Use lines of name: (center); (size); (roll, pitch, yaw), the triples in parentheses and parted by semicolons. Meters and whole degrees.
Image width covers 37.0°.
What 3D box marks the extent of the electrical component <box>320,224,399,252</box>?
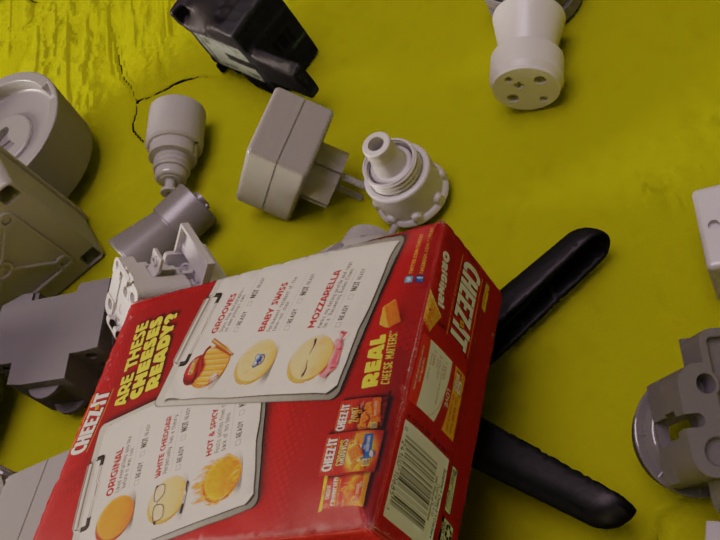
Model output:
electrical component: (0.000, 0.000, 0.622); (0.077, 0.043, 0.079); (-20, 26, 39)

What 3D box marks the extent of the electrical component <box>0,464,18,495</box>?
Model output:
electrical component: (-0.228, 0.156, 0.651); (0.080, 0.051, 0.080); (-13, 57, 21)

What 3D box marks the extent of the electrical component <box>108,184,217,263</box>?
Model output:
electrical component: (-0.128, -0.025, 0.712); (0.065, 0.044, 0.044); (-44, 51, -8)

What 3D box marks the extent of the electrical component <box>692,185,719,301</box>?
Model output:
electrical component: (0.196, -0.027, 0.517); (0.066, 0.076, 0.047); (-14, 56, 21)

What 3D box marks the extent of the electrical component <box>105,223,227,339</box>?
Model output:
electrical component: (-0.120, 0.016, 0.660); (0.042, 0.064, 0.081); (52, 134, 40)

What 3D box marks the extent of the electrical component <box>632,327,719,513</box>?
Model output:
electrical component: (0.157, 0.070, 0.480); (0.058, 0.057, 0.078); (-3, 72, -11)

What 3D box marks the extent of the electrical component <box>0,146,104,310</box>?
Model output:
electrical component: (-0.252, -0.017, 0.730); (0.109, 0.108, 0.056); (-40, 55, 2)

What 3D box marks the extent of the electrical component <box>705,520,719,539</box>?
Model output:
electrical component: (0.170, 0.140, 0.453); (0.066, 0.048, 0.055); (-3, 53, 26)

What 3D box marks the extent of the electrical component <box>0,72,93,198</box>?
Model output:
electrical component: (-0.250, -0.086, 0.799); (0.108, 0.060, 0.108); (-13, 57, 21)

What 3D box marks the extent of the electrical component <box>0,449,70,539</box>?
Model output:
electrical component: (-0.165, 0.147, 0.603); (0.061, 0.061, 0.096); (-24, 27, 13)

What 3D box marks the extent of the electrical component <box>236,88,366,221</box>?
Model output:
electrical component: (-0.031, -0.062, 0.667); (0.076, 0.083, 0.047); (23, 71, -4)

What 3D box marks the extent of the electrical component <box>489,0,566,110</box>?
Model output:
electrical component: (0.101, -0.131, 0.649); (0.045, 0.045, 0.055); (-7, 60, 25)

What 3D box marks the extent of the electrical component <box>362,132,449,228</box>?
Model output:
electrical component: (0.022, -0.058, 0.637); (0.048, 0.062, 0.048); (-13, 57, 21)

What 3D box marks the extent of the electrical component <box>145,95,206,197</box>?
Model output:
electrical component: (-0.129, -0.085, 0.748); (0.040, 0.040, 0.078); (-13, 58, 21)
